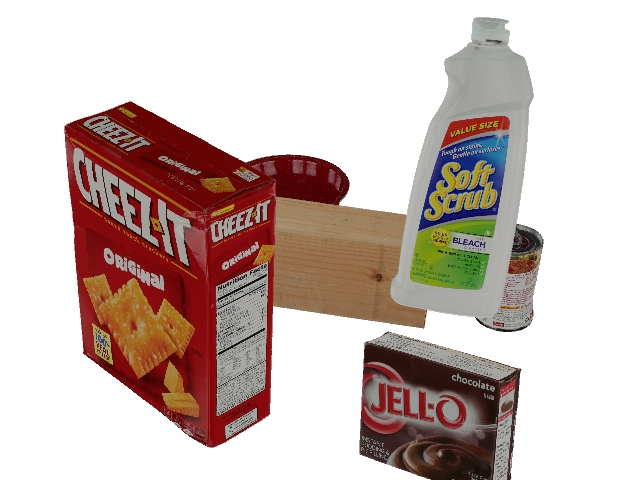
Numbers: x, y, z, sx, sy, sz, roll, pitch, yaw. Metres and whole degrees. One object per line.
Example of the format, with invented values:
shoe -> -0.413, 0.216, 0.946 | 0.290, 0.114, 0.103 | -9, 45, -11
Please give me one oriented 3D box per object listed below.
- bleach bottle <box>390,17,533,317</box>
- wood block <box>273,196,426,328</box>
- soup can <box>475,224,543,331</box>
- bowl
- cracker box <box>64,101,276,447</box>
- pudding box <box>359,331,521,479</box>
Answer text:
bleach bottle -> 0.123, -0.064, 0.916 | 0.103, 0.251, 0.068 | 9, 18, 14
wood block -> 0.012, 0.019, 1.090 | 0.206, 0.091, 0.090 | 8, 22, 6
soup can -> 0.206, 0.041, 1.177 | 0.068, 0.102, 0.068 | 0, 29, 0
bowl -> -0.045, -0.047, 1.333 | 0.162, 0.055, 0.162 | -1, 32, 1
cracker box -> -0.114, 0.027, 0.799 | 0.164, 0.214, 0.071 | 29, 41, 35
pudding box -> 0.083, 0.123, 0.764 | 0.114, 0.090, 0.039 | 12, 19, 32
